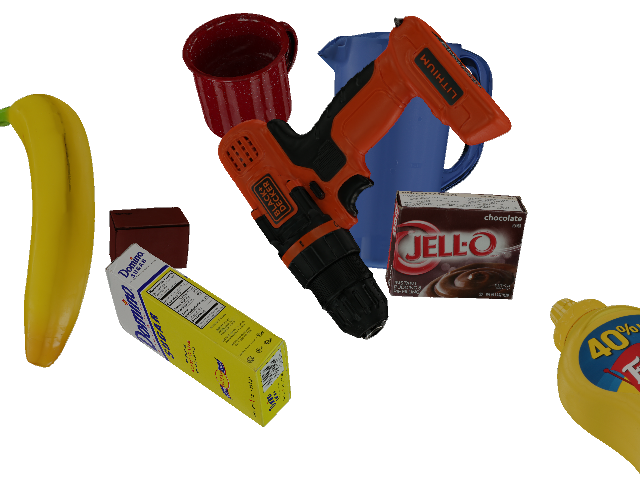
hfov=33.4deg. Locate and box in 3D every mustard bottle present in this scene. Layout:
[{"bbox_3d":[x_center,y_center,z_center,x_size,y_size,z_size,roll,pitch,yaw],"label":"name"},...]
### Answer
[{"bbox_3d":[0.194,0.088,0.615,0.096,0.058,0.192,-18,33,-17],"label":"mustard bottle"}]

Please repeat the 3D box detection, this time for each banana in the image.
[{"bbox_3d":[-0.159,-0.023,0.633,0.037,0.198,0.070,11,-44,-35],"label":"banana"}]

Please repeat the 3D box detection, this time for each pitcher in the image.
[{"bbox_3d":[0.084,-0.097,1.134,0.149,0.243,0.144,10,13,31],"label":"pitcher"}]

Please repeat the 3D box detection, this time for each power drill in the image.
[{"bbox_3d":[0.038,-0.049,0.750,0.188,0.184,0.057,-39,-13,14],"label":"power drill"}]

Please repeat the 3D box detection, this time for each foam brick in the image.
[{"bbox_3d":[-0.181,-0.002,1.126,0.078,0.051,0.053,-4,23,-17],"label":"foam brick"}]

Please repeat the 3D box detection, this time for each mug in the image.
[{"bbox_3d":[-0.062,-0.150,0.958,0.093,0.081,0.117,27,58,28],"label":"mug"}]

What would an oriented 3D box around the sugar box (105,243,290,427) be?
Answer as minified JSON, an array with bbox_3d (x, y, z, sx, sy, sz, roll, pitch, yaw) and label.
[{"bbox_3d":[-0.108,0.082,0.934,0.176,0.093,0.048,28,55,24],"label":"sugar box"}]

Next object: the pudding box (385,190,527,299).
[{"bbox_3d":[0.118,0.004,0.937,0.113,0.090,0.039,1,31,-5],"label":"pudding box"}]
